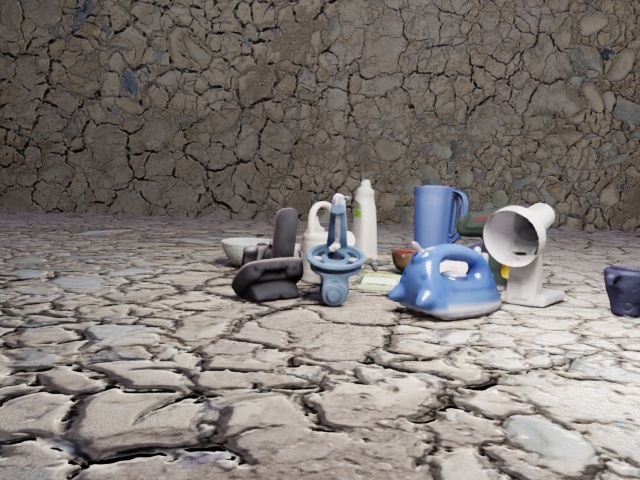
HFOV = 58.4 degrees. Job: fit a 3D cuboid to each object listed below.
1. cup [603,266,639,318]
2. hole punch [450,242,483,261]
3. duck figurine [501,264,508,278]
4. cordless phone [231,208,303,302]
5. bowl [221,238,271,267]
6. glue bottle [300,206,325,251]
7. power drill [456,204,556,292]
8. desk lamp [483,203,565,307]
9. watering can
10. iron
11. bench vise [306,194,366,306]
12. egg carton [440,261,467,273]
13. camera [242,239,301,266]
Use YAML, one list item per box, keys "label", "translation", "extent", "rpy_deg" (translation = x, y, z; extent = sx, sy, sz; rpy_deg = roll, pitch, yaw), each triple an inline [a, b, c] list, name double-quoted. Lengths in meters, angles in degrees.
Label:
- label: "cup"
  translation: [0.595, 0.104, 1.121]
  extent: [0.118, 0.095, 0.091]
  rpy_deg: [-2, 7, -35]
- label: "hole punch"
  translation: [0.411, 0.050, 1.591]
  extent: [0.101, 0.091, 0.109]
  rpy_deg: [3, 6, 5]
- label: "duck figurine"
  translation: [0.472, 0.070, 1.448]
  extent: [0.078, 0.086, 0.104]
  rpy_deg: [-2, 7, -35]
- label: "cordless phone"
  translation: [-0.103, 0.027, 1.170]
  extent: [0.148, 0.185, 0.093]
  rpy_deg: [-4, 9, -45]
- label: "bowl"
  translation: [-0.187, 0.038, 1.565]
  extent: [0.167, 0.075, 0.167]
  rpy_deg: [2, 6, 0]
- label: "glue bottle"
  translation: [-0.017, -0.009, 1.596]
  extent: [0.078, 0.173, 0.037]
  rpy_deg: [0, 7, -20]
- label: "power drill"
  translation: [0.436, 0.015, 1.364]
  extent: [0.228, 0.208, 0.076]
  rpy_deg: [6, 7, 34]
- label: "desk lamp"
  translation: [0.435, 0.029, 1.207]
  extent: [0.117, 0.213, 0.204]
  rpy_deg: [8, 8, 42]
- label: "watering can"
  translation: [0.014, 0.005, 1.379]
  extent: [0.172, 0.194, 0.101]
  rpy_deg: [5, 7, 27]
- label: "iron"
  translation: [0.261, 0.070, 1.100]
  extent: [0.259, 0.141, 0.118]
  rpy_deg: [-2, 7, -33]
- label: "bench vise"
  translation: [0.023, 0.013, 1.186]
  extent: [0.122, 0.220, 0.207]
  rpy_deg: [0, 6, -16]
- label: "egg carton"
  translation: [0.311, 0.088, 1.291]
  extent: [0.107, 0.069, 0.151]
  rpy_deg: [5, 7, 24]
- label: "camera"
  translation: [-0.118, 0.049, 1.356]
  extent: [0.143, 0.101, 0.137]
  rpy_deg: [2, 6, 0]
